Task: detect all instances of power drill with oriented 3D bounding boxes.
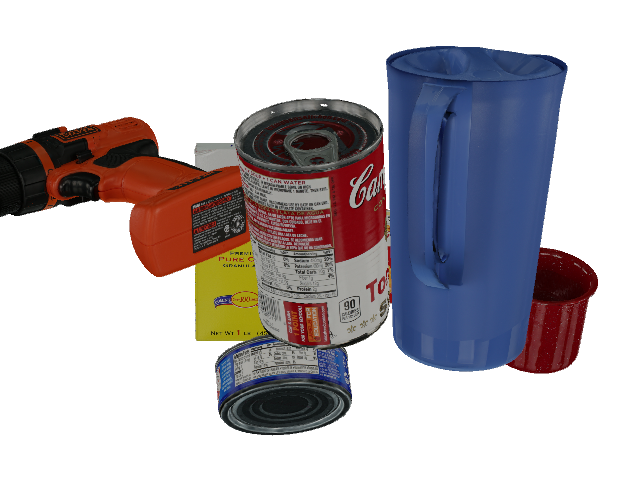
[{"bbox_3d":[-0.150,-0.034,0.744,0.188,0.057,0.184,22,34,37],"label":"power drill"}]

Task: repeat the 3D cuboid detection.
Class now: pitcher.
[{"bbox_3d":[0.109,-0.023,0.822,0.149,0.243,0.145,-7,22,-19],"label":"pitcher"}]

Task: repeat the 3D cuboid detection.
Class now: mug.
[{"bbox_3d":[0.192,0.058,0.958,0.093,0.081,0.117,0,31,-3],"label":"mug"}]

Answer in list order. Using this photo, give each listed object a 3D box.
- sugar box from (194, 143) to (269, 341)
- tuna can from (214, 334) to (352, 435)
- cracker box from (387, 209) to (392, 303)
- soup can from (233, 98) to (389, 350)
[{"bbox_3d":[-0.067,0.001,0.963,0.093,0.176,0.048,-1,14,-5],"label":"sugar box"},{"bbox_3d":[-0.023,0.092,0.674,0.086,0.034,0.086,-5,-31,-3],"label":"tuna can"},{"bbox_3d":[0.053,0.016,1.146,0.214,0.072,0.164,5,15,9],"label":"cracker box"},{"bbox_3d":[-0.002,-0.007,0.508,0.068,0.102,0.068,-4,32,2],"label":"soup can"}]
